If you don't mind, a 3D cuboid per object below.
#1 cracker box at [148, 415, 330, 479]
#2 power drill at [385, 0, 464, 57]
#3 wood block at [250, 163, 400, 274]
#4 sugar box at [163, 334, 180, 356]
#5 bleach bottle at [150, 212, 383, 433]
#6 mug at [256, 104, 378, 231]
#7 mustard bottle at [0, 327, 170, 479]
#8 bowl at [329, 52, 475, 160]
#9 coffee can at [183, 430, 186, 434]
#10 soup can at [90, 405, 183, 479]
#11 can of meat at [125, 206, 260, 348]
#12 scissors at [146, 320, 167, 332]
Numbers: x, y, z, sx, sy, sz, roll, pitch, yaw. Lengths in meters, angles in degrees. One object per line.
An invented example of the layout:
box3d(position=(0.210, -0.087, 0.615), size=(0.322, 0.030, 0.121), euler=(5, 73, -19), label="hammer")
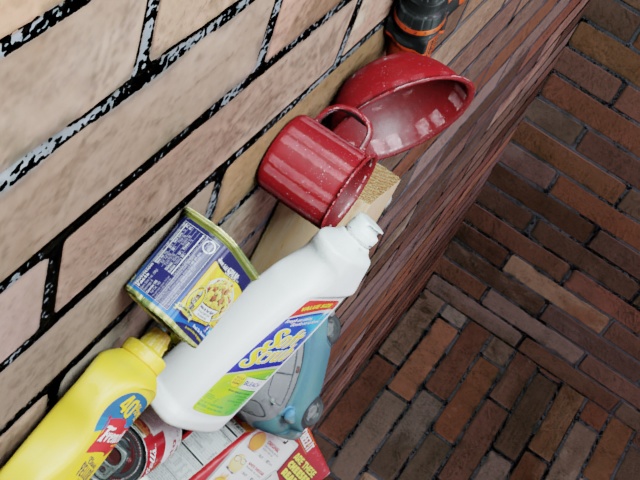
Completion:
box3d(position=(-0.107, 0.275, 1.220), size=(0.213, 0.072, 0.164), euler=(-39, 137, -17), label="cracker box")
box3d(position=(0.136, -0.271, 1.074), size=(0.187, 0.057, 0.184), euler=(-50, 173, -17), label="power drill")
box3d(position=(-0.008, 0.001, 1.171), size=(0.090, 0.090, 0.206), euler=(-41, 163, -56), label="wood block")
box3d(position=(-0.123, 0.114, 1.125), size=(0.093, 0.048, 0.176), euler=(-57, 174, -2), label="sugar box")
box3d(position=(-0.045, 0.069, 0.969), size=(0.251, 0.068, 0.102), euler=(-45, 149, 11), label="bleach bottle")
box3d(position=(0.001, -0.073, 0.992), size=(0.117, 0.081, 0.093), euler=(-56, 170, 6), label="mug")
box3d(position=(-0.189, 0.150, 0.878), size=(0.191, 0.058, 0.096), euler=(-52, 163, -20), label="mustard bottle")
box3d(position=(0.071, -0.139, 1.070), size=(0.162, 0.055, 0.162), euler=(-21, 162, -7), label="bowl")
box3d(position=(-0.103, 0.191, 1.304), size=(0.140, 0.103, 0.102), euler=(-59, 170, 19), label="coffee can")
box3d(position=(-0.182, 0.198, 1.045), size=(0.068, 0.068, 0.102), euler=(-57, 171, 9), label="soup can")
box3d(position=(-0.104, 0.034, 0.873), size=(0.084, 0.057, 0.102), euler=(-51, 156, -11), label="can of meat")
box3d(position=(-0.150, 0.088, 0.991), size=(0.201, 0.016, 0.096), euler=(-54, 172, -7), label="scissors")
